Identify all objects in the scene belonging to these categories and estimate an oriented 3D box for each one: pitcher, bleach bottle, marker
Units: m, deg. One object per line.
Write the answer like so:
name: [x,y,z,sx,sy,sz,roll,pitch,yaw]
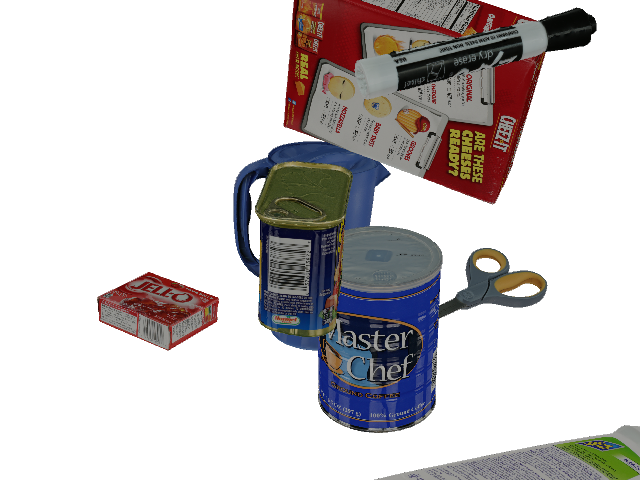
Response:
pitcher: [-0.014,0.007,1.307,0.149,0.243,0.144,16,24,28]
bleach bottle: [0.152,0.157,0.625,0.250,0.068,0.103,-8,20,-24]
marker: [0.076,-0.090,0.509,0.121,0.020,0.020,-15,3,-12]

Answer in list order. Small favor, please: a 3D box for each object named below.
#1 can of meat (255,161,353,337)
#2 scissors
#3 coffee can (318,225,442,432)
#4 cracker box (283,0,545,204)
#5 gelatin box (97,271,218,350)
can of meat: [-0.011,0.005,0.711,0.057,0.084,0.102,5,25,4]
scissors: [0.145,0.047,1.101,0.201,0.016,0.096,-7,40,-29]
coffee can: [0.048,0.073,0.887,0.103,0.140,0.103,-1,27,0]
cracker box: [0.080,-0.144,0.945,0.214,0.164,0.072,21,49,12]
gelatin box: [-0.152,0.064,1.002,0.089,0.030,0.073,19,27,28]
